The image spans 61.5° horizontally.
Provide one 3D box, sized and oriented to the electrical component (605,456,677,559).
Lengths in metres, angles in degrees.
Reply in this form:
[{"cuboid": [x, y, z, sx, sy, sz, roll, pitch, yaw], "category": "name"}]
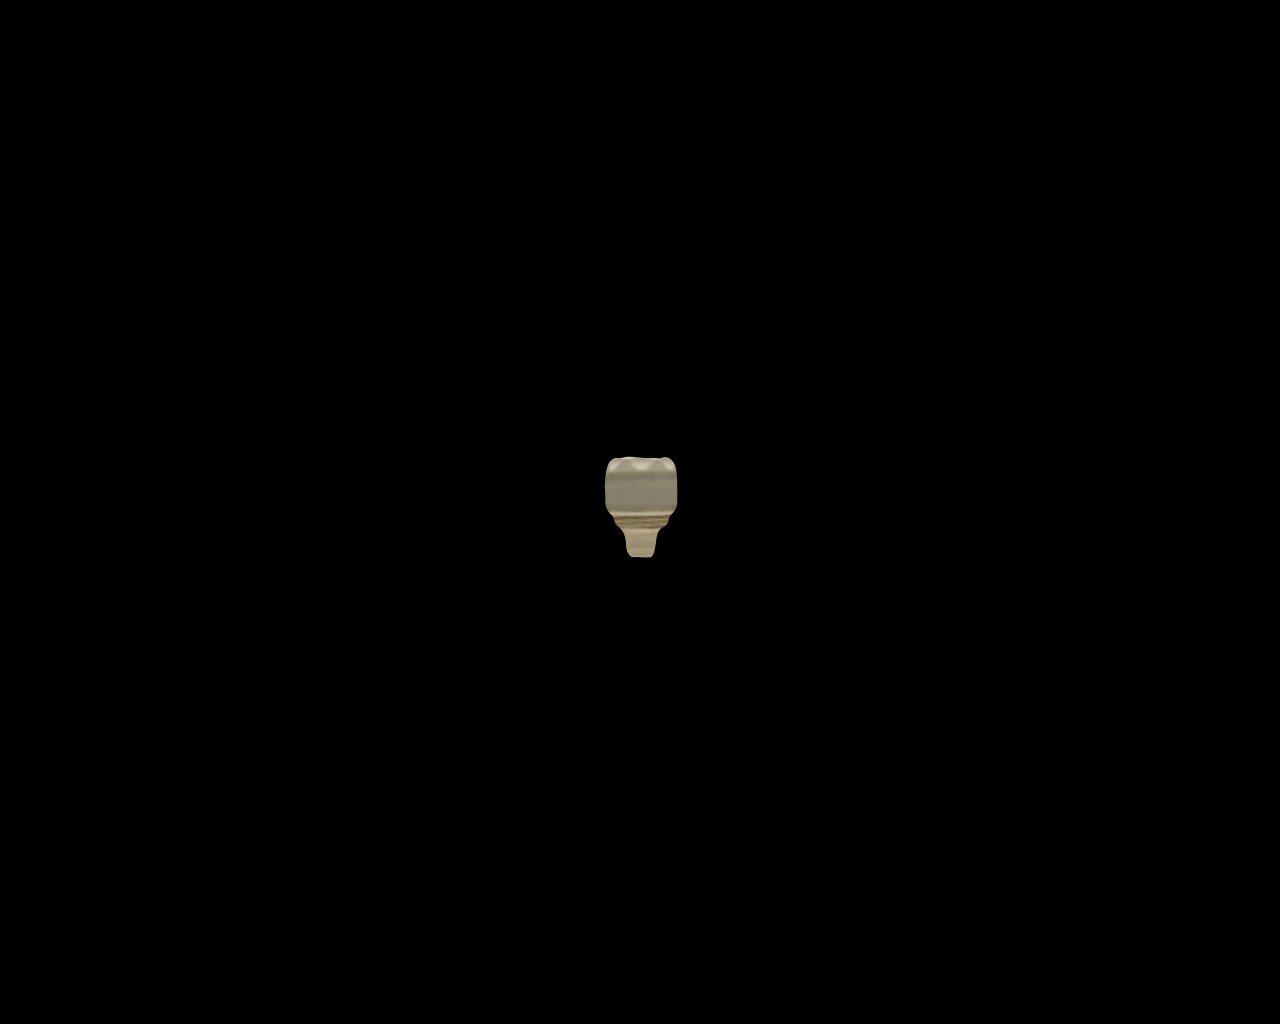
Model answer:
[{"cuboid": [0.001, -0.003, 0.650, 0.043, 0.062, 0.043, 0, 0, 0], "category": "electrical component"}]
